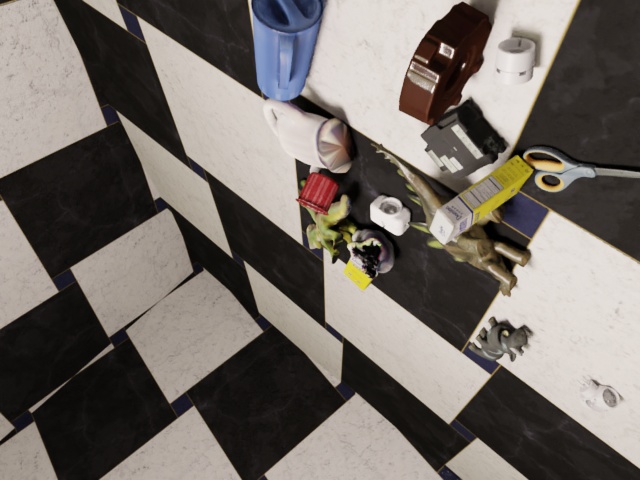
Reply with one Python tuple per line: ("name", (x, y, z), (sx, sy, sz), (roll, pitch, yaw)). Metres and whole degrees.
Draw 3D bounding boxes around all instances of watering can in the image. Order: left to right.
("watering can", (-0.009, -0.223, 1.262), (0.226, 0.105, 0.341), (25, 165, 35))

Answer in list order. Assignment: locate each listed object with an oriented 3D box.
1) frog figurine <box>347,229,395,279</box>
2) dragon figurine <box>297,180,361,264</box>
("frog figurine", (0.147, 0.028, 1.431), (0.138, 0.122, 0.160), (35, -168, 6))
("dragon figurine", (0.005, -0.075, 1.486), (0.246, 0.123, 0.401), (45, 156, 25))
